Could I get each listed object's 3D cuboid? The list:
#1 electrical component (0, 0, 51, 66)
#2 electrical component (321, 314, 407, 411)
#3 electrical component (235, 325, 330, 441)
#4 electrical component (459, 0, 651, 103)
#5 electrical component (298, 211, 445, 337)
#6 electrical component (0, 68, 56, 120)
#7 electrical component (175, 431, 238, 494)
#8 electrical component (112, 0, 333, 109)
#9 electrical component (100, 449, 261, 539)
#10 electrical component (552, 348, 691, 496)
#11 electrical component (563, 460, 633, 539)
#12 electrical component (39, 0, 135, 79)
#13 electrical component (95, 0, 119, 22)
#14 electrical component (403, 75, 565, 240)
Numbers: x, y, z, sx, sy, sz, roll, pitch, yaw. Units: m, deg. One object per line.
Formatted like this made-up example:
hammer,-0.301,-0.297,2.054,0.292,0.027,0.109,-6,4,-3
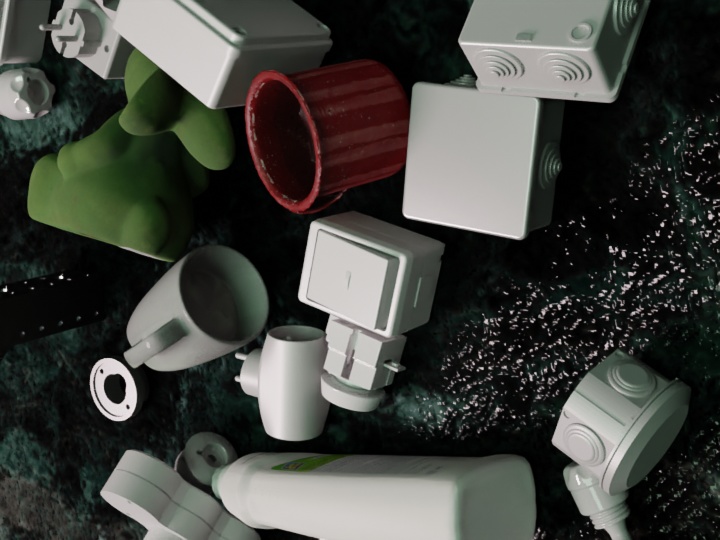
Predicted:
electrical component,-0.307,-0.235,0.903,0.078,0.057,0.113,28,114,26
electrical component,0.000,0.068,0.771,0.066,0.048,0.055,22,104,28
electrical component,-0.063,0.081,0.815,0.079,0.044,0.077,11,106,32
electrical component,0.113,-0.149,0.623,0.100,0.048,0.099,11,69,32
electrical component,0.000,0.000,0.746,0.096,0.061,0.061,21,111,28
electrical component,-0.296,-0.150,0.922,0.062,0.043,0.043,1,100,36
electrical component,-0.132,0.164,0.879,0.048,0.048,0.062,55,132,12
electrical component,-0.094,-0.166,0.746,0.109,0.109,0.056,40,121,20
electrical component,-0.146,0.208,0.839,0.138,0.073,0.052,43,149,-25
electrical component,0.159,0.091,0.650,0.051,0.080,0.080,37,118,29
electrical component,0.157,0.149,0.690,0.035,0.035,0.061,-27,86,34
electrical component,-0.214,-0.185,0.840,0.066,0.077,0.047,37,118,22
electrical component,-0.167,-0.230,0.801,0.047,0.075,0.083,-12,128,38
electrical component,0.080,-0.072,0.686,0.100,0.048,0.099,13,107,31
